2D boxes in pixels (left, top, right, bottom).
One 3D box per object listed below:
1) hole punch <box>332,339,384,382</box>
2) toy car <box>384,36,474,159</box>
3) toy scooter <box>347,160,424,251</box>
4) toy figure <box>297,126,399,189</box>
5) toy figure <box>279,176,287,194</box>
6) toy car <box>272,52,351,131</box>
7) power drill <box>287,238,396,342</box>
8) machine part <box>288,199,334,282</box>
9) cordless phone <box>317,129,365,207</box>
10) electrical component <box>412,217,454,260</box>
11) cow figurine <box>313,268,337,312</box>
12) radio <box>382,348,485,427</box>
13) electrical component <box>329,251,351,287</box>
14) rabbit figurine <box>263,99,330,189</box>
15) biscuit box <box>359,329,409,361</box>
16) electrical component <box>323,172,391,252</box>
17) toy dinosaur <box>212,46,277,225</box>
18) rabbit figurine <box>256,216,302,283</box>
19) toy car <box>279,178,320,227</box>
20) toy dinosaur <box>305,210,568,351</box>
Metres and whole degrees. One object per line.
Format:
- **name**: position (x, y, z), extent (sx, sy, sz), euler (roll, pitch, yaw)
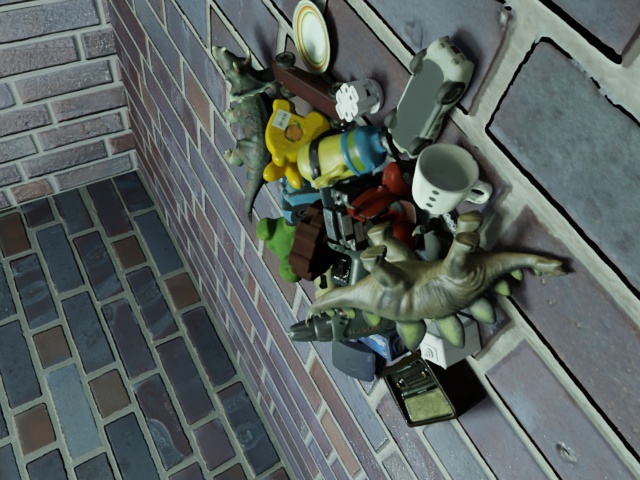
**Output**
- **hole punch**: position (0.090, 0.273, 1.273), extent (0.116, 0.092, 0.142), euler (41, 142, 41)
- **toy car**: position (0.149, -0.193, 0.761), extent (0.073, 0.056, 0.201), euler (54, 155, 17)
- **toy scooter**: position (0.106, -0.036, 0.892), extent (0.075, 0.135, 0.183), euler (36, 143, 49)
- **toy figure**: position (0.046, -0.146, 0.907), extent (0.180, 0.082, 0.089), euler (-19, 86, 33)
- **toy figure**: position (-0.071, -0.139, 1.295), extent (0.058, 0.064, 0.154), euler (11, 132, 12)
- **toy car**: position (-0.011, -0.281, 0.999), extent (0.202, 0.053, 0.089), euler (38, 160, 27)
- **power drill**: position (0.050, 0.101, 1.058), extent (0.086, 0.232, 0.207), euler (-134, 44, -83)
- **machine part**: position (-0.002, -0.003, 1.104), extent (0.056, 0.179, 0.179), euler (24, 140, 18)
- **cordless phone**: position (0.022, -0.152, 1.065), extent (0.184, 0.089, 0.146), euler (-118, 15, -66)
- **electrical component**: position (0.189, 0.017, 0.872), extent (0.078, 0.045, 0.102), euler (39, 144, 51)
- **cow figurine**: position (0.021, 0.090, 1.267), extent (0.127, 0.085, 0.194), euler (-127, 27, -45)
- **radio**: position (0.206, 0.276, 1.030), extent (0.131, 0.073, 0.229), euler (61, 156, 15)
- **electrical component**: position (0.058, 0.066, 1.153), extent (0.048, 0.075, 0.119), euler (18, 127, 32)
- **rabbit figurine**: position (-0.050, -0.190, 1.121), extent (0.173, 0.122, 0.162), euler (82, -159, -88)
- **biscuit box**: position (0.115, 0.189, 1.168), extent (0.203, 0.063, 0.059), euler (25, 134, 59)
- **electrical component**: position (0.073, -0.048, 0.956), extent (0.058, 0.134, 0.114), euler (27, 132, 56)
- **toy dinosaur**: position (-0.145, -0.236, 1.221), extent (0.192, 0.131, 0.404), euler (-171, 70, -70)
- **rabbit figurine**: position (-0.080, 0.035, 1.345), extent (0.159, 0.121, 0.170), euler (60, -161, -62)
- **toy car**: position (-0.036, -0.099, 1.215), extent (0.161, 0.109, 0.103), euler (96, 168, -68)
- **toy dinosaur**: position (0.135, 0.075, 0.823), extent (0.472, 0.105, 0.198), euler (-8, 117, 40)
